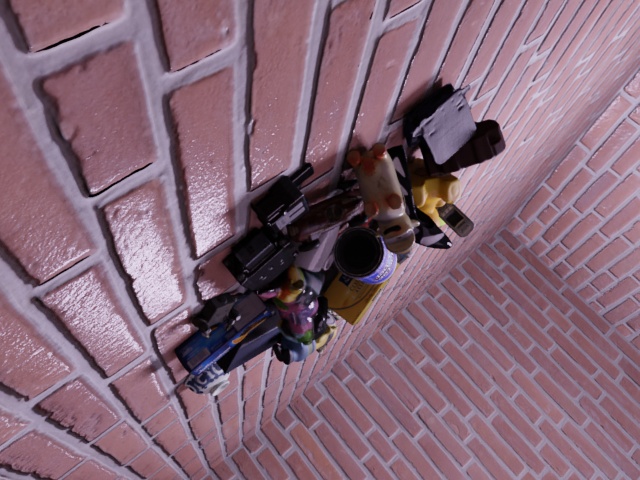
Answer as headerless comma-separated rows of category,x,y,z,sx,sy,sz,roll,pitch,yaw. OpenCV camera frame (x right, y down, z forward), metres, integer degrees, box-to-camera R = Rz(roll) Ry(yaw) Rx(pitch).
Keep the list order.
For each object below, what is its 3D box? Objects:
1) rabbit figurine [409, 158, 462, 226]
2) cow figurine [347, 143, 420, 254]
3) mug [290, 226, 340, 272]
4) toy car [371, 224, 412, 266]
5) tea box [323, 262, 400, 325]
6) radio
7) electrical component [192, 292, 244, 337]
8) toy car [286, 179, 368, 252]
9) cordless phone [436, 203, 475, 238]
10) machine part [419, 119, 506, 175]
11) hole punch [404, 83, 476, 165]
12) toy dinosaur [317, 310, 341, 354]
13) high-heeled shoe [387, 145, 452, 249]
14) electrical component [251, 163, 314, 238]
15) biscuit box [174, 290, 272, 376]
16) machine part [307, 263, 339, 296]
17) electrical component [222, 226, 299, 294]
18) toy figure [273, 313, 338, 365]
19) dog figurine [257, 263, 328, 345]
rabbit figurine,0.226,-0.085,1.205,0.122,0.162,0.173,-19,125,-12
cow figurine,0.116,-0.067,0.959,0.085,0.195,0.127,-20,173,14
mug,-0.002,-0.003,1.032,0.109,0.081,0.107,0,125,-59
toy car,0.143,0.002,1.294,0.109,0.162,0.102,-40,125,4
tea box,0.090,0.094,1.196,0.169,0.098,0.068,-57,166,4
radio,-0.142,0.210,1.247,0.229,0.073,0.131,-22,154,-45
electrical component,-0.192,0.143,1.021,0.078,0.045,0.102,-50,161,27
toy car,0.021,-0.048,0.950,0.202,0.089,0.053,-24,-170,-41
cordless phone,0.282,-0.054,1.349,0.146,0.184,0.088,-47,166,13
machine part,0.288,-0.192,1.097,0.179,0.056,0.179,-20,-161,7
hole punch,0.215,-0.223,1.001,0.142,0.092,0.115,-38,134,-4
toy dinosaur,0.075,0.107,1.415,0.404,0.131,0.192,-54,161,14
high-heeled shoe,0.198,-0.082,1.062,0.145,0.248,0.086,-51,-160,33
electrical component,-0.047,-0.064,0.845,0.119,0.048,0.074,-38,163,-9
biscuit box,-0.195,0.188,1.096,0.203,0.059,0.062,-39,162,-10
machine part,0.004,0.085,1.257,0.243,0.079,0.079,-36,162,-19
electrical component,-0.102,0.030,0.932,0.115,0.058,0.134,-43,163,-3
toy figure,-0.034,0.234,1.282,0.180,0.082,0.089,-32,157,-41
dog figurine,-0.055,0.123,1.079,0.109,0.191,0.219,-6,175,11
